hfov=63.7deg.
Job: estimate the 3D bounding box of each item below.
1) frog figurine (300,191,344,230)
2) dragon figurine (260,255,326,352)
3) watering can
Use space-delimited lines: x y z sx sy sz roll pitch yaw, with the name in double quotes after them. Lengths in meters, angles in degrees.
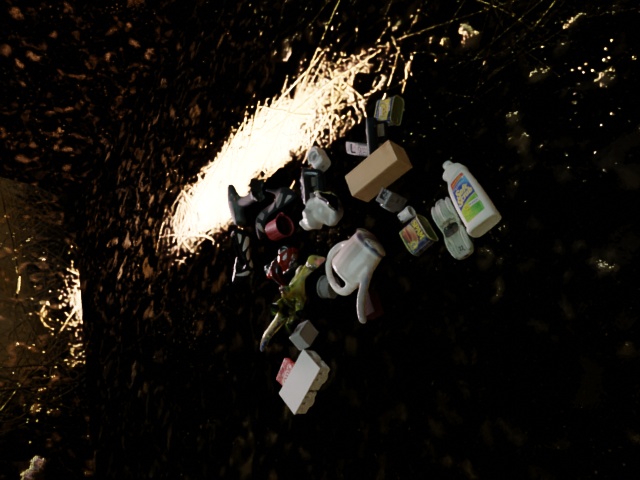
0.006 -0.094 1.874 0.137 0.156 0.125 34 34 3 "frog figurine"
-0.102 0.205 1.855 0.122 0.402 0.248 33 33 -6 "dragon figurine"
0.127 0.096 1.655 0.103 0.223 0.354 31 13 -34 "watering can"
